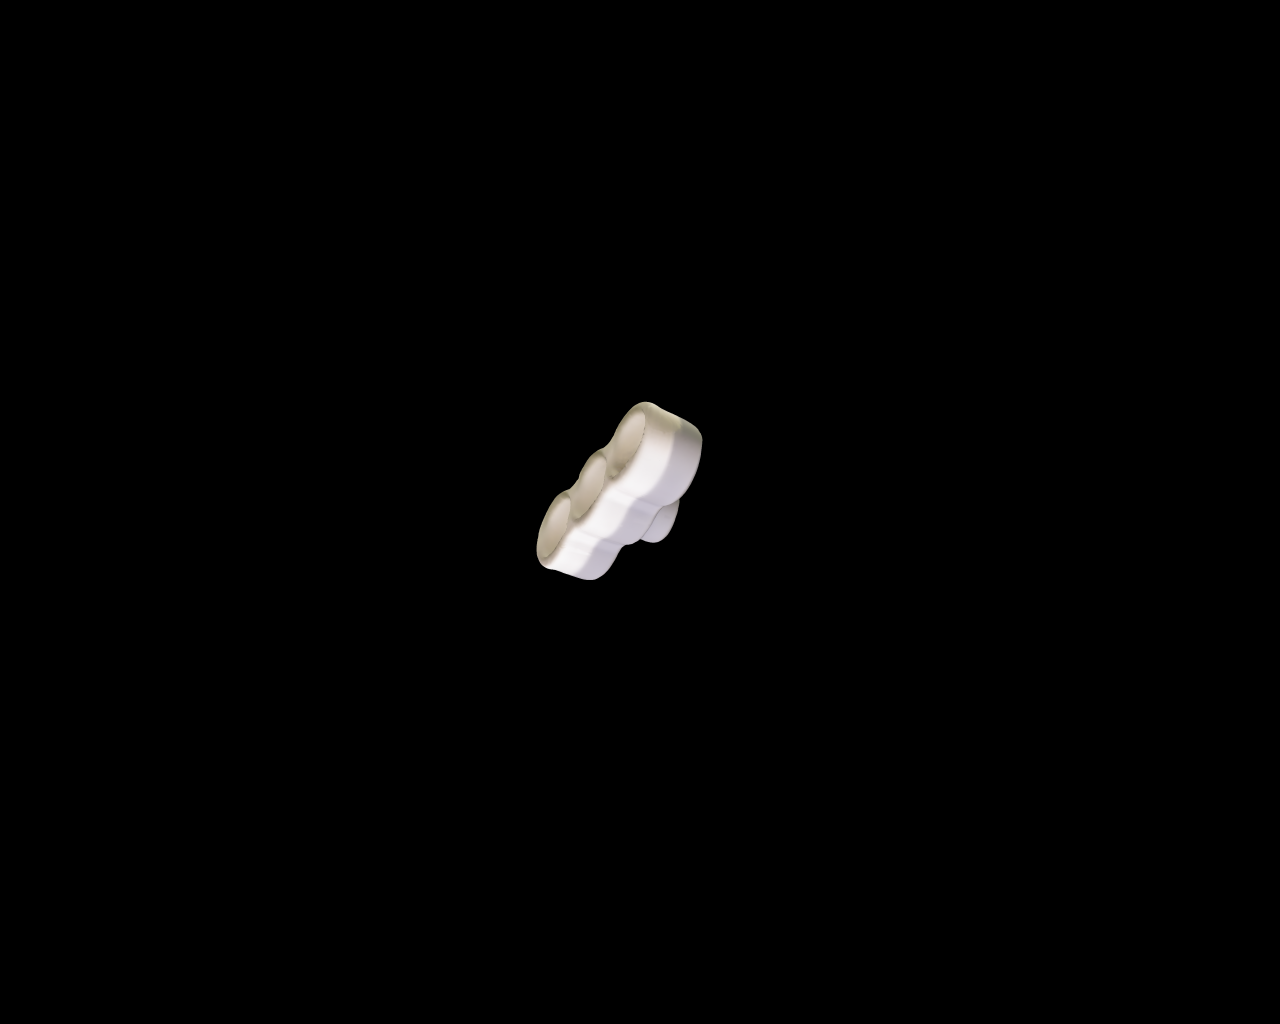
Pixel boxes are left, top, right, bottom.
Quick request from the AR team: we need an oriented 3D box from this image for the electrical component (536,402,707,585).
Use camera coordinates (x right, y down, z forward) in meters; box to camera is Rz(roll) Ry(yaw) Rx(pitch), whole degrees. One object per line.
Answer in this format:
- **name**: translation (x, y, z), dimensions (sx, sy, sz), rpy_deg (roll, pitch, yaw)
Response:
- **electrical component**: translation (0.001, -0.003, 0.650), dimensions (0.074, 0.052, 0.138), rpy_deg (22, -45, -24)
